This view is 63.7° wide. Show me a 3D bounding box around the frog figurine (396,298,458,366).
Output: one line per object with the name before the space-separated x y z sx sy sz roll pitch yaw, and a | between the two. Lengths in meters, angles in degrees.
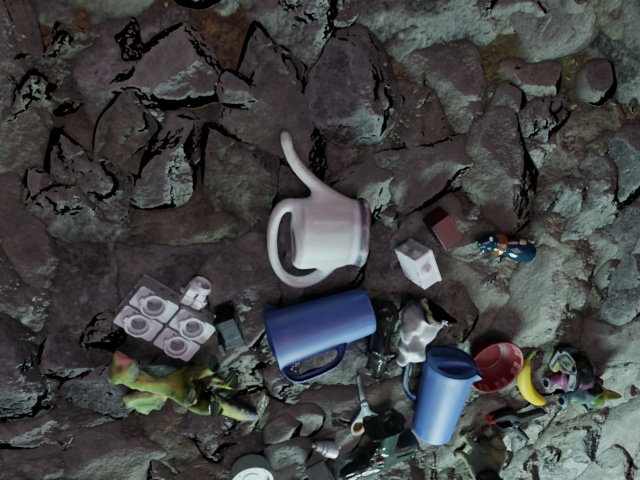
frog figurine | 0.232 0.222 1.245 0.124 0.157 0.138 47 26 19

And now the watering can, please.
watering can | 0.003 -0.054 1.073 0.224 0.341 0.106 -2 24 -14

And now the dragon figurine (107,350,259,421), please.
dragon figurine | -0.323 0.353 1.168 0.242 0.125 0.401 -10 -41 16
